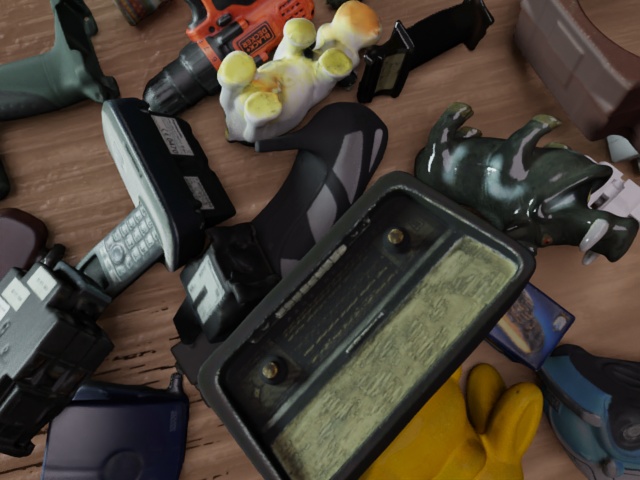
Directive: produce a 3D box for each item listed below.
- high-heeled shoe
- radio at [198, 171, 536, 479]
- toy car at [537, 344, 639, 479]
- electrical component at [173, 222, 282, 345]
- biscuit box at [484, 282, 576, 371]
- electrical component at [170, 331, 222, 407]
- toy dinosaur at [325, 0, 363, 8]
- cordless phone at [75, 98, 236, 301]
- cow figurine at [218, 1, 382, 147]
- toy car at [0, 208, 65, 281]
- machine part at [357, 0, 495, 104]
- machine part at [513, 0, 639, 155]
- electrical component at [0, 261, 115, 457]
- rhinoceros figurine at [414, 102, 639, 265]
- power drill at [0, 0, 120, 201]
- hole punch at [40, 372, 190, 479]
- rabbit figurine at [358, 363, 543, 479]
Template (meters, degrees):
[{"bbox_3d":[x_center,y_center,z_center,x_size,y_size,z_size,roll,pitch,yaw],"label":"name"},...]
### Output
[{"bbox_3d":[-0.001,-0.002,0.503,0.145,0.086,0.248,-11,113,-37],"label":"high-heeled shoe"},{"bbox_3d":[0.032,0.067,0.394,0.229,0.073,0.131,-46,65,-7],"label":"radio"},{"bbox_3d":[0.264,0.160,0.468,0.162,0.109,0.102,8,109,-10],"label":"toy car"},{"bbox_3d":[-0.084,0.048,0.460,0.048,0.119,0.075,-10,58,-38],"label":"electrical component"},{"bbox_3d":[0.123,0.031,0.487,0.203,0.059,0.063,37,88,2],"label":"biscuit box"},{"bbox_3d":[-0.106,0.104,0.503,0.063,0.021,0.094,-31,87,-1],"label":"electrical component"},{"bbox_3d":[0.096,-0.341,0.486,0.405,0.131,0.192,-14,87,-8],"label":"toy dinosaur"},{"bbox_3d":[-0.183,-0.021,0.487,0.184,0.088,0.146,-36,75,23],"label":"cordless phone"},{"bbox_3d":[-0.015,-0.146,0.491,0.167,0.098,0.068,-37,83,-21],"label":"cow figurine"},{"bbox_3d":[-0.315,0.064,0.490,0.089,0.053,0.202,27,89,-19],"label":"toy car"},{"bbox_3d":[0.094,-0.178,0.496,0.139,0.084,0.039,-32,71,-11],"label":"machine part"},{"bbox_3d":[0.291,-0.184,0.460,0.201,0.087,0.201,-23,67,-4],"label":"machine part"},{"bbox_3d":[-0.232,0.083,0.433,0.115,0.058,0.134,28,77,39],"label":"electrical component"},{"bbox_3d":[0.168,-0.045,0.455,0.191,0.073,0.112,26,87,27],"label":"rhinoceros figurine"},{"bbox_3d":[-0.307,-0.159,0.490,0.207,0.086,0.232,-22,88,-5],"label":"power drill"},{"bbox_3d":[-0.178,0.188,0.467,0.116,0.092,0.142,6,83,-3],"label":"hole punch"},{"bbox_3d":[0.115,0.178,0.469,0.173,0.122,0.162,46,78,-12],"label":"rabbit figurine"}]
